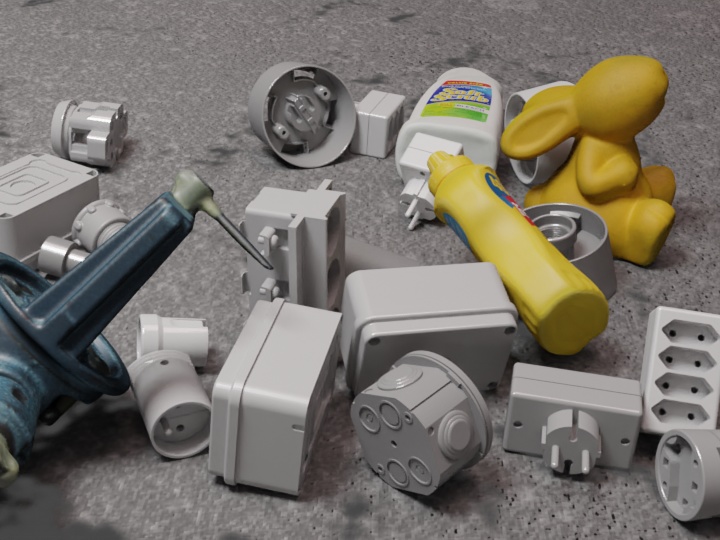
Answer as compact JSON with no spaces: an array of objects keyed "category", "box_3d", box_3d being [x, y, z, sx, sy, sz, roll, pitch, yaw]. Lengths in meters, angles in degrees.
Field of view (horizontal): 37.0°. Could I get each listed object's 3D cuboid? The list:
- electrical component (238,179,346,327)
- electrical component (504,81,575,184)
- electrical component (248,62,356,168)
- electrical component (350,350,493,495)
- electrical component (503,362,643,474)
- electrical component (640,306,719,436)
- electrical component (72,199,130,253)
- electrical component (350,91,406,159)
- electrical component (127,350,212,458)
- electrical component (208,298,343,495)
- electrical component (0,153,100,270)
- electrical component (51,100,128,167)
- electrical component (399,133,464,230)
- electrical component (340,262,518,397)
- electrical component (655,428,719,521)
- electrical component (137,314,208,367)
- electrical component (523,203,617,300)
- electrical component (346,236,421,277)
[{"category":"electrical component","box_3d":[-0.047,0.005,0.764,0.063,0.121,0.078,9,30,14]},{"category":"electrical component","box_3d":[0.182,-0.132,1.054,0.064,0.099,0.099,-10,32,-11]},{"category":"electrical component","box_3d":[-0.060,-0.157,1.073,0.099,0.099,0.064,-15,29,-30]},{"category":"electrical component","box_3d":[0.037,0.094,0.662,0.080,0.080,0.051,28,43,35]},{"category":"electrical component","box_3d":[0.135,0.104,0.687,0.083,0.047,0.075,8,30,8]},{"category":"electrical component","box_3d":[0.216,0.073,0.734,0.047,0.083,0.075,9,-8,8]},{"category":"electrical component","box_3d":[-0.201,-0.025,0.877,0.048,0.048,0.062,-24,47,-39]},{"category":"electrical component","box_3d":[0.001,-0.156,1.123,0.077,0.047,0.065,13,32,14]},{"category":"electrical component","box_3d":[-0.124,0.081,0.701,0.043,0.043,0.081,-9,32,-21]},{"category":"electrical component","box_3d":[-0.052,0.077,0.681,0.057,0.078,0.113,11,30,6]},{"category":"electrical component","box_3d":[-0.276,-0.046,0.889,0.078,0.057,0.113,19,33,24]},{"category":"electrical component","box_3d":[-0.264,-0.134,1.045,0.057,0.058,0.078,8,30,1]},{"category":"electrical component","box_3d":[0.060,-0.071,0.974,0.047,0.065,0.076,18,62,23]},{"category":"electrical component","box_3d":[0.046,0.044,0.745,0.113,0.078,0.057,-4,46,-13]},{"category":"electrical component","box_3d":[0.215,0.124,0.657,0.047,0.055,0.055,-1,30,-15]},{"category":"electrical component","box_3d":[-0.132,0.051,0.757,0.046,0.040,0.040,1,29,-16]},{"category":"electrical component","box_3d":[0.163,-0.011,0.897,0.099,0.064,0.099,-8,35,5]},{"category":"electrical component","box_3d":[0.000,0.000,0.849,0.077,0.043,0.079,19,0,-12]}]
